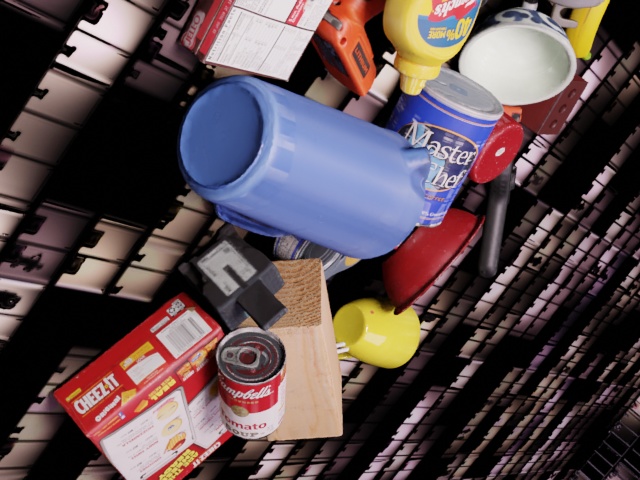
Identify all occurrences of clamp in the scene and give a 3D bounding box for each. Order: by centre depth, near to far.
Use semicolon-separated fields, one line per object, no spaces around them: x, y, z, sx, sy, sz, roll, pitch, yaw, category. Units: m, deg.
0.221;-0.068;1.310;0.210;0.036;0.164;87;14;-46;clamp

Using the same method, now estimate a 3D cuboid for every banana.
0.324;-0.287;1.243;0.069;0.037;0.198;-45;159;-45;banana

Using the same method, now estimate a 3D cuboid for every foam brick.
0.277;-0.173;1.300;0.052;0.051;0.078;-8;132;-50;foam brick

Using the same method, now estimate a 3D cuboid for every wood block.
-0.030;0.122;1.154;0.090;0.091;0.206;-5;138;4;wood block

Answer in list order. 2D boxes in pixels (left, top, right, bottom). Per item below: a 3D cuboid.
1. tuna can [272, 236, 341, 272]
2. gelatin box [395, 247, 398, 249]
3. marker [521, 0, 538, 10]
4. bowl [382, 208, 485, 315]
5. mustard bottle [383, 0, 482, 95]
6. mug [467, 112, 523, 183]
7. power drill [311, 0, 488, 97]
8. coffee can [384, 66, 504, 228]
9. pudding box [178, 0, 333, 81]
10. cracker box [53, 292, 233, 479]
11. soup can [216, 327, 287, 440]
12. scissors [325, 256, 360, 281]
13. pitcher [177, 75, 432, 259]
-0.008;0.001;1.147;0.086;0.034;0.086;-33;148;-24;tuna can
0.099;-0.044;1.228;0.089;0.030;0.073;-47;153;-22;gelatin box
0.225;-0.238;1.182;0.020;0.020;0.121;-28;146;-32;marker
0.124;0.013;1.281;0.162;0.055;0.162;-48;-179;1;bowl
0.099;-0.210;0.891;0.096;0.058;0.192;-20;136;-41;mustard bottle
0.174;-0.111;1.204;0.093;0.082;0.117;-41;151;-13;mug
0.077;-0.222;0.963;0.187;0.057;0.184;-48;148;-5;power drill
0.114;-0.099;1.116;0.102;0.103;0.140;-9;133;-49;coffee can
-0.049;-0.181;0.861;0.113;0.039;0.090;4;124;-53;pudding box
-0.161;0.168;1.107;0.164;0.072;0.213;-39;151;-14;cracker box
-0.068;0.143;1.056;0.068;0.069;0.102;-31;147;-27;soup can
0.003;0.049;1.239;0.096;0.016;0.202;3;124;-55;scissors
-0.023;-0.061;0.969;0.242;0.145;0.149;17;100;-55;pitcher
